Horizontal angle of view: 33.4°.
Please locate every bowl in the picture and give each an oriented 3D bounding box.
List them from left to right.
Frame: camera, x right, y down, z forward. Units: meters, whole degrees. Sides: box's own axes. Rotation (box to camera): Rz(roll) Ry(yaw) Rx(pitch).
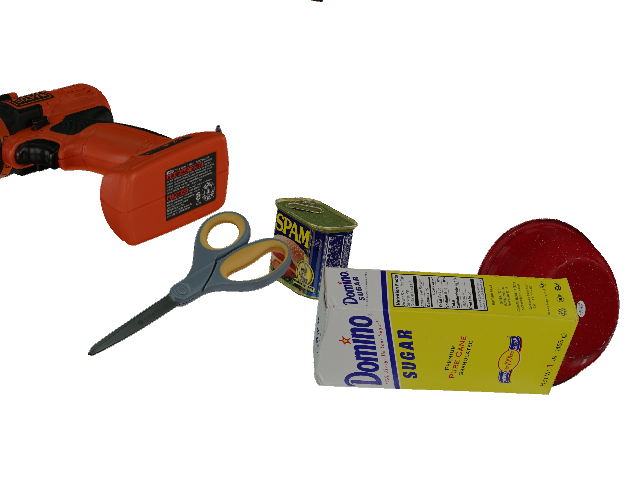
[{"bbox_3d":[0.221,0.061,0.985,0.161,0.162,0.055,0,2,-26],"label":"bowl"}]

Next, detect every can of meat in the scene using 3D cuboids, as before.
[{"bbox_3d":[-0.011,0.009,1.140,0.057,0.084,0.102,-4,21,-33],"label":"can of meat"}]

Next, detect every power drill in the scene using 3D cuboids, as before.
[{"bbox_3d":[-0.170,-0.054,0.715,0.188,0.057,0.184,20,32,31],"label":"power drill"}]

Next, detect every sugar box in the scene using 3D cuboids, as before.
[{"bbox_3d":[0.085,0.067,0.764,0.176,0.048,0.093,0,-44,-5],"label":"sugar box"}]

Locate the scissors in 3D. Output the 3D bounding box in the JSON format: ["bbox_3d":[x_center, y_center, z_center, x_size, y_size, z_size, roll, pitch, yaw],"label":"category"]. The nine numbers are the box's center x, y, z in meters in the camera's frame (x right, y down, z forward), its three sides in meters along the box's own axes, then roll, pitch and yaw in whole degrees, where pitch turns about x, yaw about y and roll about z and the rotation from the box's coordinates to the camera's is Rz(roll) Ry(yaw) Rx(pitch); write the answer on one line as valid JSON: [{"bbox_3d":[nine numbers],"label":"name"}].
[{"bbox_3d":[-0.122,0.030,0.931,0.201,0.096,0.016,-19,-35,-22],"label":"scissors"}]
